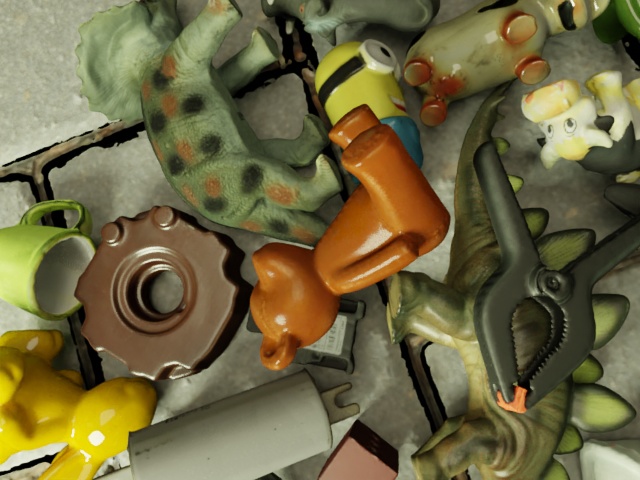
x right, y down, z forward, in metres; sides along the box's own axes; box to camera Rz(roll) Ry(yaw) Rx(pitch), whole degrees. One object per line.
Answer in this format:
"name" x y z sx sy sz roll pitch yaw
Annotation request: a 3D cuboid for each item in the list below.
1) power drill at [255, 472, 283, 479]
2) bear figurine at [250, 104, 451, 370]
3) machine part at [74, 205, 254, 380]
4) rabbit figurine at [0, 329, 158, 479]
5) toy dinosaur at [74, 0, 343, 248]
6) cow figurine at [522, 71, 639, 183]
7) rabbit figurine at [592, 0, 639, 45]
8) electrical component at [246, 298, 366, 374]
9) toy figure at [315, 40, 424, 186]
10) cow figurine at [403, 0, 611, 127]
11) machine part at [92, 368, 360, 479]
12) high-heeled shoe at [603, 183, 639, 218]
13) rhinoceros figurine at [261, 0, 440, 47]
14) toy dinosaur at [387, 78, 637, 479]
"power drill" 0.032 0.285 0.426 0.086 0.207 0.232 -30 86 -39
"bear figurine" 0.002 0.002 0.442 0.196 0.120 0.131 -34 113 12
"machine part" -0.160 0.053 0.550 0.179 0.056 0.179 -1 83 7
"rabbit figurine" -0.248 0.173 0.518 0.173 0.122 0.162 6 85 -8
"toy dinosaur" -0.101 -0.099 0.540 0.192 0.131 0.404 -29 88 18
"cow figurine" 0.243 -0.094 0.477 0.167 0.068 0.098 -9 86 -34
"rabbit figurine" 0.318 -0.266 0.507 0.170 0.121 0.159 16 106 -5
"electrical component" -0.017 0.084 0.532 0.119 0.047 0.074 13 83 8
"toy figure" 0.051 -0.113 0.535 0.089 0.082 0.180 -13 83 3
"cow figurine" 0.176 -0.199 0.517 0.195 0.085 0.127 -22 37 23
"machine part" -0.079 0.180 0.485 0.243 0.079 0.079 -16 80 -14
"high-heeled shoe" 0.389 -0.046 0.469 0.249 0.086 0.145 21 104 -7
"rhinoceros figurine" 0.031 -0.253 0.557 0.191 0.073 0.112 12 80 18
"toy dinosaur" 0.161 0.069 0.488 0.199 0.105 0.471 -6 81 -1
